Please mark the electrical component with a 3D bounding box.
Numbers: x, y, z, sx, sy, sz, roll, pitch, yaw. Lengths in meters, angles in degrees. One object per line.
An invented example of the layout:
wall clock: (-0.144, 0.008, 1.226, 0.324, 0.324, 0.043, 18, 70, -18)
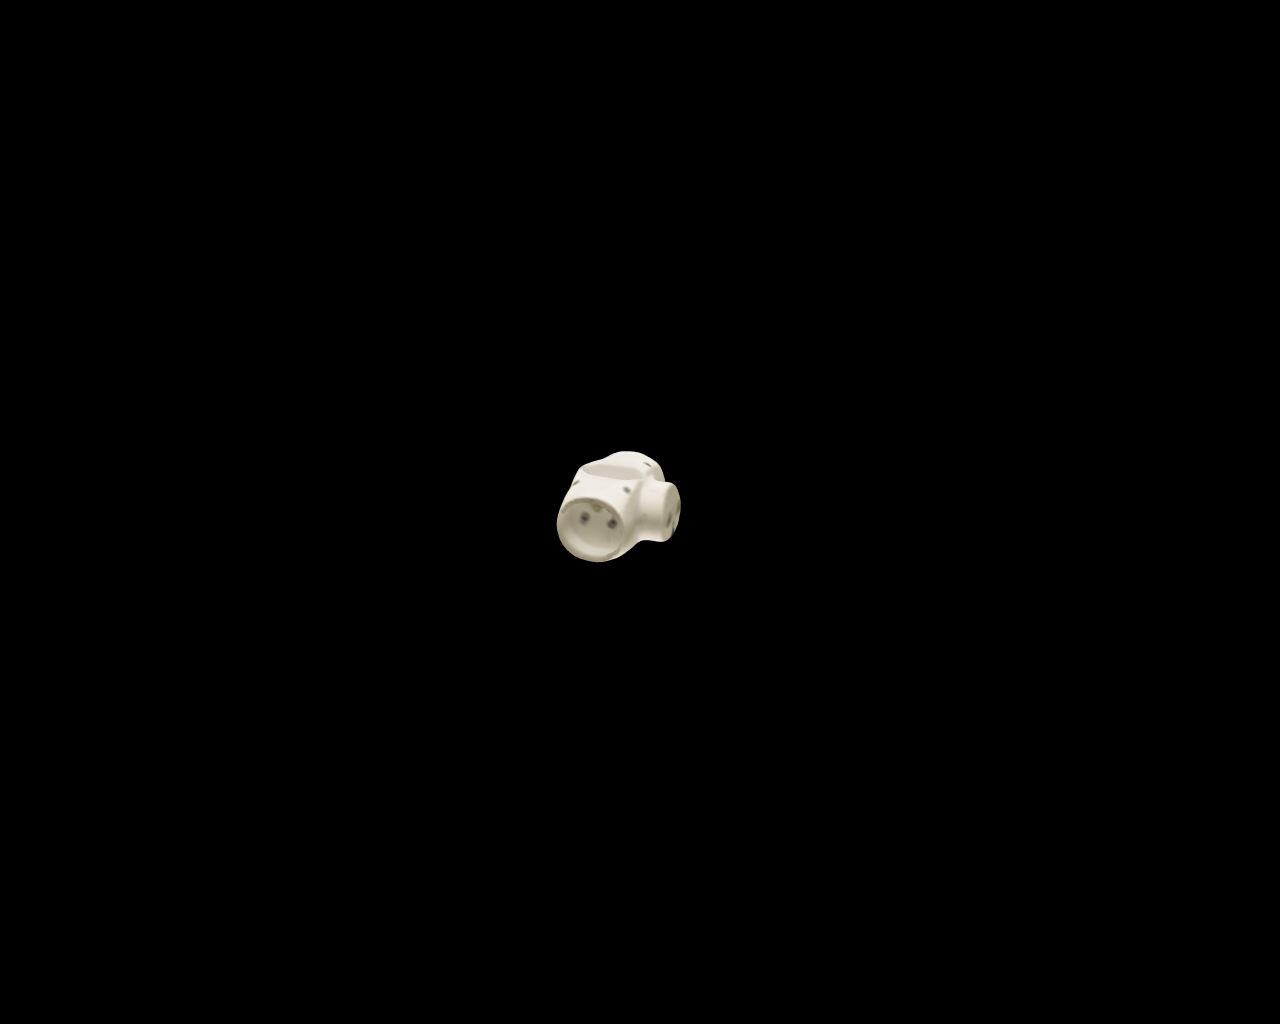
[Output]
electrical component: (0.001, -0.003, 0.650, 0.079, 0.043, 0.077, 8, 26, 18)
